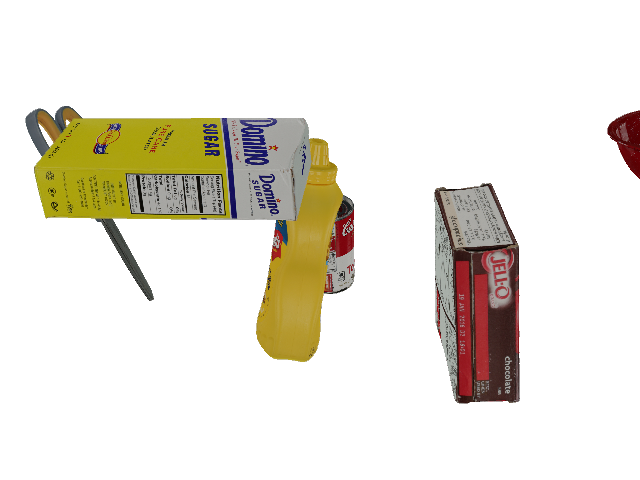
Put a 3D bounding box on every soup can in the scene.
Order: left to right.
[{"bbox_3d":[0.006,0.004,1.249,0.068,0.102,0.068,-1,30,1],"label":"soup can"}]

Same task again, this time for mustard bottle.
[{"bbox_3d":[-0.016,0.004,0.943,0.058,0.192,0.096,7,21,-6],"label":"mustard bottle"}]

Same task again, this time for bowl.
[{"bbox_3d":[0.344,-0.078,0.972,0.162,0.055,0.162,-5,22,2],"label":"bowl"}]

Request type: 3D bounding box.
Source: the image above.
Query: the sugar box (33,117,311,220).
[{"bbox_3d":[-0.098,-0.052,0.743,0.176,0.048,0.093,-2,29,7],"label":"sugar box"}]

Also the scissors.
[{"bbox_3d":[-0.204,-0.044,0.995,0.016,0.201,0.096,-24,27,19],"label":"scissors"}]

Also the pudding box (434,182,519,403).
[{"bbox_3d":[0.087,0.026,0.598,0.039,0.090,0.113,-3,20,0],"label":"pudding box"}]
